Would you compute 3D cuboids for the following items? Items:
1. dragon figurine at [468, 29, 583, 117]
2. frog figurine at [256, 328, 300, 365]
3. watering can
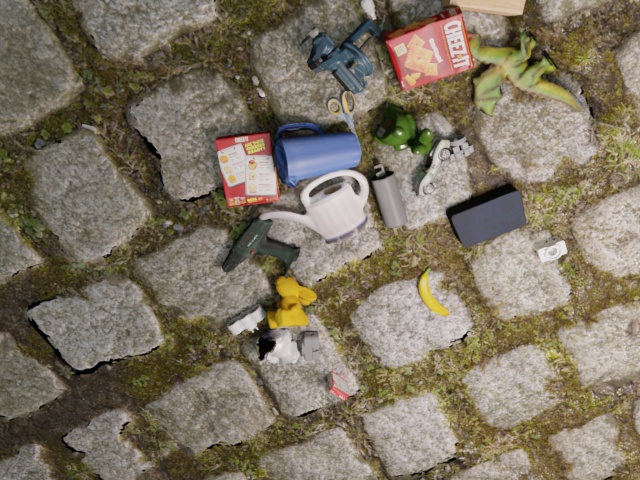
[{"bbox_3d":[0.570,-0.467,1.527,0.239,0.125,0.407,-36,107,28],"label":"dragon figurine"},{"bbox_3d":[-0.136,0.367,1.779,0.159,0.124,0.136,12,106,-45],"label":"frog figurine"},{"bbox_3d":[0.005,-0.081,1.611,0.347,0.106,0.221,-27,109,7],"label":"watering can"}]
